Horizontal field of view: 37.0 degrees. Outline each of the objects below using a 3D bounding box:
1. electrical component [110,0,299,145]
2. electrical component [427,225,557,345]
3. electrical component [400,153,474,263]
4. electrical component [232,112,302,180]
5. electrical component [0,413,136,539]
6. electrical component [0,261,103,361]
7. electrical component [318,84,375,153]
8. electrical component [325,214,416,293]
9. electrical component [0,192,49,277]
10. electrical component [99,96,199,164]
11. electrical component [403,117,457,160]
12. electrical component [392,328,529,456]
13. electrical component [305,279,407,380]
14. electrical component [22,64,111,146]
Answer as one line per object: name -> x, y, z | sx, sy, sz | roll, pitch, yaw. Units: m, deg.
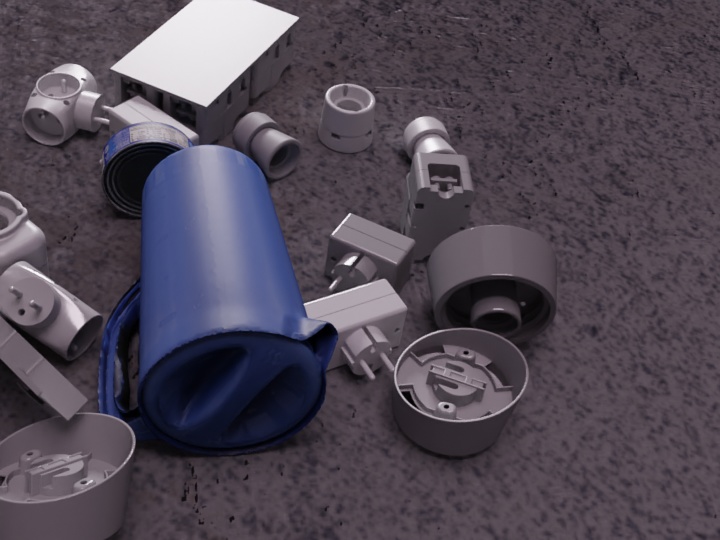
electrical component -> -0.154, -0.205, 1.090 | 0.105, 0.060, 0.186 | 23, 46, 13
electrical component -> 0.109, 0.021, 0.878 | 0.108, 0.108, 0.060 | 5, 51, -5
electrical component -> 0.067, -0.057, 0.958 | 0.050, 0.089, 0.055 | 3, 45, -7
electrical component -> -0.089, -0.119, 1.025 | 0.045, 0.045, 0.055 | -28, 56, -32
electrical component -> -0.200, 0.140, 0.713 | 0.099, 0.064, 0.099 | 4, 15, -1
electrical component -> -0.245, 0.028, 0.821 | 0.077, 0.079, 0.043 | 34, 81, 10
electrical component -> -0.012, -0.152, 1.070 | 0.055, 0.047, 0.055 | 5, 45, -5
electrical component -> 0.000, 0.000, 0.918 | 0.066, 0.047, 0.076 | 24, 44, 15
electrical component -> -0.303, -0.025, 0.883 | 0.095, 0.059, 0.054 | 35, 50, 24
electrical component -> -0.205, -0.110, 0.994 | 0.083, 0.047, 0.076 | 34, 49, 23
electrical component -> 0.069, -0.117, 1.051 | 0.045, 0.045, 0.055 | -5, 46, -15
electrical component -> 0.074, 0.091, 0.827 | 0.099, 0.064, 0.099 | 5, 45, -5
electrical component -> 0.001, 0.058, 0.861 | 0.083, 0.047, 0.075 | -17, 50, -25
electrical component -> -0.270, -0.155, 1.030 | 0.079, 0.044, 0.077 | 14, 45, 4
